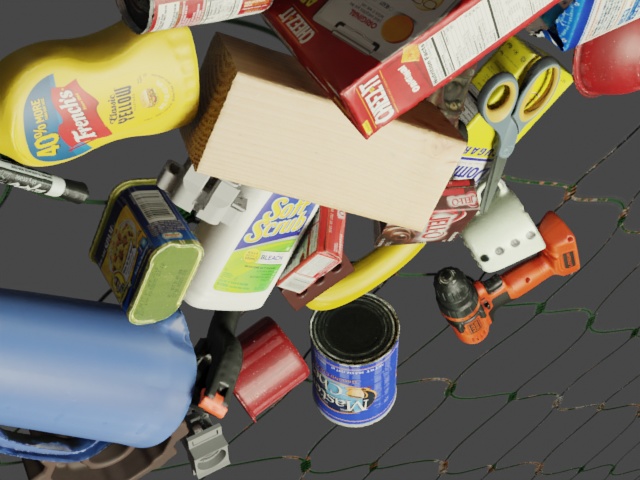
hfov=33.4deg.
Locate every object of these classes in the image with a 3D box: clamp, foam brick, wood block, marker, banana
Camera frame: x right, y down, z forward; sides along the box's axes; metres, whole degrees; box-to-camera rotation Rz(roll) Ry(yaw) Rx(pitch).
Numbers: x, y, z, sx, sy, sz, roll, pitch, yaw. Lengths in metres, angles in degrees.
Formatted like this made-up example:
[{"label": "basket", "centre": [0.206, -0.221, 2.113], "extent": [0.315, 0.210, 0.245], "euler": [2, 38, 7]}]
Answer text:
[{"label": "clamp", "centre": [-0.102, 0.104, 1.044], "extent": [0.039, 0.171, 0.120], "euler": [26, 104, -24]}, {"label": "foam brick", "centre": [-0.013, 0.025, 1.104], "extent": [0.078, 0.051, 0.053], "euler": [-35, 147, -1]}, {"label": "wood block", "centre": [0.001, -0.087, 0.874], "extent": [0.205, 0.090, 0.091], "euler": [14, 116, -24]}, {"label": "marker", "centre": [-0.232, -0.049, 0.846], "extent": [0.020, 0.020, 0.120], "euler": [-49, 145, 18]}, {"label": "banana", "centre": [0.054, 0.028, 1.175], "extent": [0.197, 0.037, 0.069], "euler": [-30, 156, -13]}]

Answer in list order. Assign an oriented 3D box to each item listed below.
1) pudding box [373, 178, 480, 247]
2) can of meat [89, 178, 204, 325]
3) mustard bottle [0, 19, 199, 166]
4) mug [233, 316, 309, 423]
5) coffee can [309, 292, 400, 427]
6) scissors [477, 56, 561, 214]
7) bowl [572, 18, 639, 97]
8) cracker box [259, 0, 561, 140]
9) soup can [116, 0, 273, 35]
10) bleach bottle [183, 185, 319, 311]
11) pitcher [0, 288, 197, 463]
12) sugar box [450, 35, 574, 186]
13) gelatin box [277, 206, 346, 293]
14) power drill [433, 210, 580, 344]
[{"label": "pudding box", "centre": [0.106, -0.027, 1.101], "extent": [0.090, 0.039, 0.113], "euler": [-3, 166, -8]}, {"label": "can of meat", "centre": [-0.152, 0.011, 0.932], "extent": [0.057, 0.084, 0.102], "euler": [-5, 136, -39]}, {"label": "mustard bottle", "centre": [-0.185, -0.104, 0.785], "extent": [0.191, 0.058, 0.096], "euler": [-21, 142, -21]}, {"label": "mug", "centre": [-0.067, 0.139, 1.175], "extent": [0.081, 0.093, 0.117], "euler": [-36, 178, -9]}, {"label": "coffee can", "centre": [0.040, 0.140, 1.246], "extent": [0.102, 0.103, 0.140], "euler": [-25, 145, -17]}, {"label": "scissors", "centre": [0.173, -0.099, 1.067], "extent": [0.096, 0.016, 0.202], "euler": [-3, 135, -33]}, {"label": "bowl", "centre": [0.326, -0.209, 1.077], "extent": [0.161, 0.055, 0.162], "euler": [-32, 140, -32]}, {"label": "cracker box", "centre": [0.071, -0.198, 0.802], "extent": [0.213, 0.164, 0.072], "euler": [-36, 144, 0]}, {"label": "soup can", "centre": [-0.089, -0.188, 0.758], "extent": [0.102, 0.068, 0.069], "euler": [-17, 142, -27]}, {"label": "bleach bottle", "centre": [-0.044, -0.048, 0.979], "extent": [0.102, 0.068, 0.251], "euler": [6, 126, -41]}, {"label": "pitcher", "centre": [-0.243, 0.118, 0.945], "extent": [0.145, 0.149, 0.242], "euler": [-10, 161, 40]}, {"label": "sugar box", "centre": [0.170, -0.122, 1.092], "extent": [0.093, 0.048, 0.176], "euler": [13, 122, -49]}, {"label": "gelatin box", "centre": [-0.007, 0.001, 1.033], "extent": [0.030, 0.073, 0.089], "euler": [20, 147, -22]}, {"label": "power drill", "centre": [0.232, 0.043, 1.343], "extent": [0.187, 0.057, 0.184], "euler": [-33, 150, 1]}]
